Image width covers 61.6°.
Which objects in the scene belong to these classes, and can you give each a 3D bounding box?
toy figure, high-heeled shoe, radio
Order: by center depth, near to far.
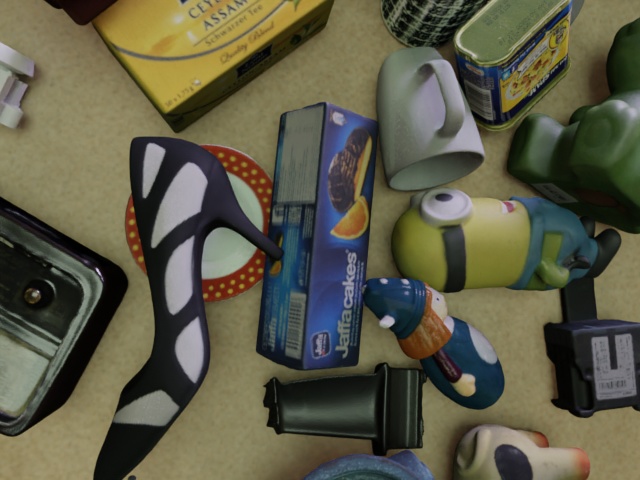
[{"bbox_3d":[-0.135,0.047,0.394,0.145,0.086,0.248,34,83,-3],"label":"high-heeled shoe"},{"bbox_3d":[-0.272,0.027,0.398,0.229,0.073,0.131,32,83,-4],"label":"radio"},{"bbox_3d":[0.092,0.076,0.428,0.058,0.064,0.154,-48,116,-9],"label":"toy figure"},{"bbox_3d":[0.150,0.005,0.449,0.180,0.082,0.089,8,83,-9],"label":"toy figure"}]

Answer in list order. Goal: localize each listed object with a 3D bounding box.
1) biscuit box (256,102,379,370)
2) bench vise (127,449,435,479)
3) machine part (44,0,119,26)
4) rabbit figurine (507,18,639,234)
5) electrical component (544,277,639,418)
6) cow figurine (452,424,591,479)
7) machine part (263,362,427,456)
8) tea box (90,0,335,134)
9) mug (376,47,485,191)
[{"bbox_3d":[-0.001,-0.001,0.430,0.063,0.059,0.202,8,86,-42],"label":"biscuit box"},{"bbox_3d":[-0.008,0.210,0.335,0.224,0.240,0.128,-9,86,-12],"label":"bench vise"},{"bbox_3d":[-0.210,-0.253,0.346,0.087,0.201,0.201,-42,47,0],"label":"machine part"},{"bbox_3d":[0.273,-0.102,0.451,0.159,0.121,0.170,28,85,-11],"label":"rabbit figurine"},{"bbox_3d":[0.242,0.089,0.471,0.075,0.048,0.119,0,88,-8],"label":"electrical component"},{"bbox_3d":[0.126,0.245,0.428,0.127,0.085,0.194,15,87,-12],"label":"cow figurine"},{"bbox_3d":[0.022,0.139,0.445,0.139,0.039,0.084,6,91,-10],"label":"machine part"},{"bbox_3d":[-0.083,-0.178,0.439,0.169,0.068,0.098,-40,92,-7],"label":"tea box"},{"bbox_3d":[0.083,-0.107,0.440,0.081,0.109,0.107,-12,74,-3],"label":"mug"}]
